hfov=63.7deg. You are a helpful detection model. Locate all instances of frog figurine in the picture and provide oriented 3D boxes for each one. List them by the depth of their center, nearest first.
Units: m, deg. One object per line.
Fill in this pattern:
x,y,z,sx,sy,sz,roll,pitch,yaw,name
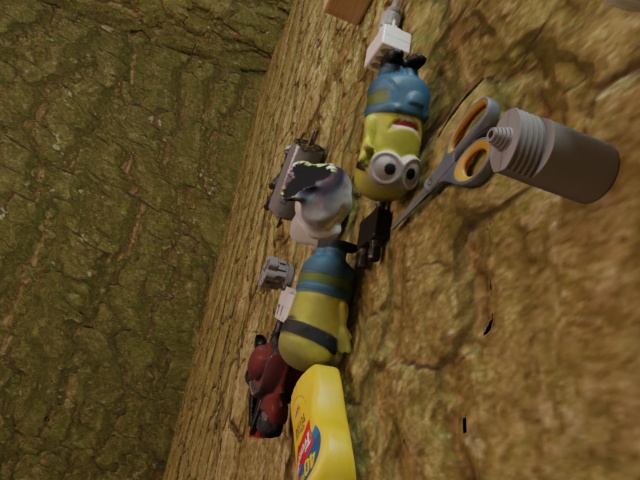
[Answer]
0.003,-0.043,0.851,0.140,0.123,0.156,-110,2,-54,frog figurine
